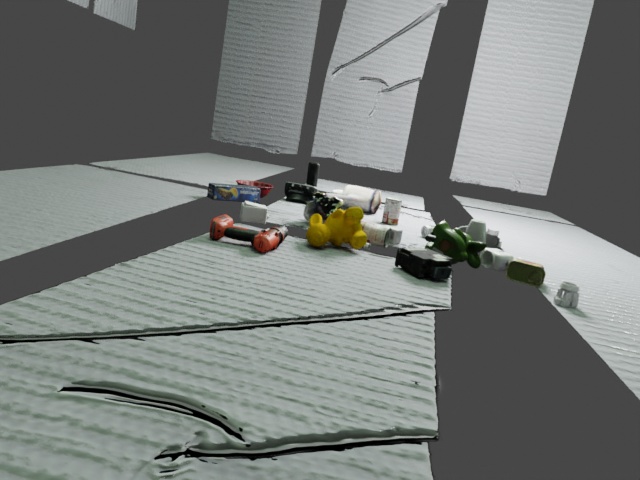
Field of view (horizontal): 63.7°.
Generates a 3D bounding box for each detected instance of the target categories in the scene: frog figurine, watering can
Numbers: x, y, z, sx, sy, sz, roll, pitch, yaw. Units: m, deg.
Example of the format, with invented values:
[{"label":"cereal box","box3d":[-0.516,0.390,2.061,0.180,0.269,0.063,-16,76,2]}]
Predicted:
[{"label":"frog figurine","box3d":[0.006,-0.092,1.830,0.137,0.125,0.156,-3,-21,-18]},{"label":"watering can","box3d":[0.149,-0.179,2.236,0.225,0.103,0.350,13,12,14]}]
